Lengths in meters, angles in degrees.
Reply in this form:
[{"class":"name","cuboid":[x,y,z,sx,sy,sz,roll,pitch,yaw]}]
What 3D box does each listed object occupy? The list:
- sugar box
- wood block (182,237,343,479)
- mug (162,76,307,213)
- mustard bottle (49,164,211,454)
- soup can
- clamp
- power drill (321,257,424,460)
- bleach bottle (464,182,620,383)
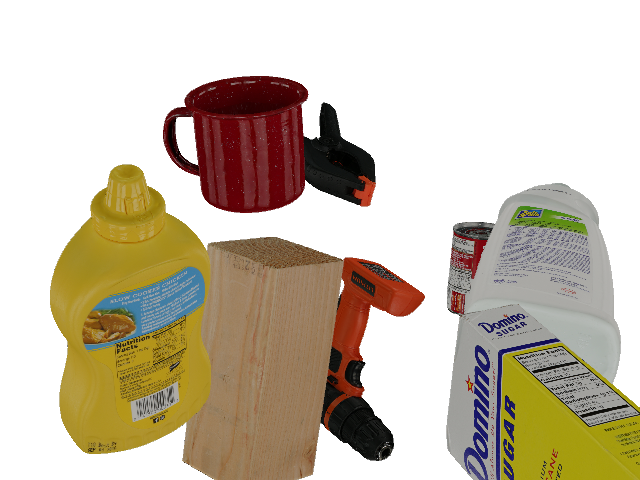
[{"class":"sugar box","cuboid":[0.125,0.113,0.533,0.048,0.093,0.176,-10,28,-24]},{"class":"wood block","cuboid":[-0.053,0.109,0.958,0.090,0.206,0.090,18,16,39]},{"class":"mug","cuboid":[-0.065,-0.073,0.818,0.117,0.081,0.093,4,27,13]},{"class":"mustard bottle","cuboid":[-0.111,0.038,0.633,0.096,0.192,0.058,-20,45,-28]},{"class":"soup can","cuboid":[0.187,0.035,1.266,0.068,0.102,0.068,3,15,-1]},{"class":"clamp","cuboid":[-0.008,-0.091,1.105,0.120,0.039,0.172,-13,39,-22]},{"class":"power drill","cuboid":[0.045,0.127,1.181,0.057,0.188,0.185,13,16,-41]},{"class":"bleach bottle","cuboid":[0.169,0.018,0.771,0.103,0.068,0.250,12,28,13]}]
